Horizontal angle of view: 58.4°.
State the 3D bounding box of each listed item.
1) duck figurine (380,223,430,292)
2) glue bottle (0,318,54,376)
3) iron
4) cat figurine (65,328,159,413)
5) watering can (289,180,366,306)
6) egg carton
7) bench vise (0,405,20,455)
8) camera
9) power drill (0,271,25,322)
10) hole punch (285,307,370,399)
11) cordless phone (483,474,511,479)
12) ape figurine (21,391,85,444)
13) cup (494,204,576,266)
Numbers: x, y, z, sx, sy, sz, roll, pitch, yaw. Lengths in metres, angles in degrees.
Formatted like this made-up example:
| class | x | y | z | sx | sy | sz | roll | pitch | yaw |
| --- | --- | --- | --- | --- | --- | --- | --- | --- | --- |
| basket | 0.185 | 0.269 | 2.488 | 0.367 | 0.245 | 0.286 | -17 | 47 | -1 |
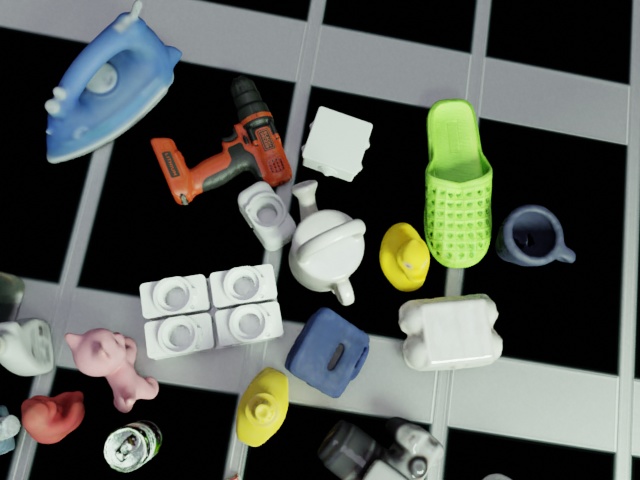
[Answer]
| class | x | y | z | sx | sy | sz | roll | pitch | yaw |
| --- | --- | --- | --- | --- | --- | --- | --- | --- | --- |
| duck figurine | 0.132 | 0.021 | 0.851 | 0.077 | 0.086 | 0.104 | -8 | 79 | -7 |
| glue bottle | -0.389 | 0.135 | 0.730 | 0.037 | 0.173 | 0.078 | -9 | 79 | -7 |
| iron | -0.323 | -0.229 | 0.831 | 0.118 | 0.141 | 0.258 | 37 | 77 | 3 |
| cat figurine | -0.278 | 0.168 | 0.762 | 0.067 | 0.117 | 0.128 | -33 | 83 | -11 |
| watering can | 0.005 | 0.004 | 0.787 | 0.101 | 0.194 | 0.173 | -43 | 85 | -12 |
| egg carton | 0.191 | 0.137 | 0.841 | 0.150 | 0.069 | 0.107 | -5 | 78 | -7 |
| bench vise | -0.482 | 0.244 | 0.673 | 0.207 | 0.219 | 0.121 | -35 | 83 | -12 |
| camera | 0.077 | 0.297 | 0.779 | 0.137 | 0.100 | 0.143 | 38 | 77 | 3 |
| power drill | -0.457 | 0.069 | 0.719 | 0.075 | 0.208 | 0.230 | 10 | 77 | -3 |
| hole punch | 0.014 | 0.158 | 0.807 | 0.101 | 0.091 | 0.109 | 29 | 77 | 1 |
| cordless phone | 0.238 | 0.388 | 0.732 | 0.094 | 0.185 | 0.148 | 45 | 78 | 5 |
| ape figurine | -0.359 | 0.231 | 0.753 | 0.078 | 0.092 | 0.076 | 27 | 77 | 1 |
| cup | 0.317 | 0.007 | 0.868 | 0.117 | 0.095 | 0.092 | 28 | 77 | 1 |
